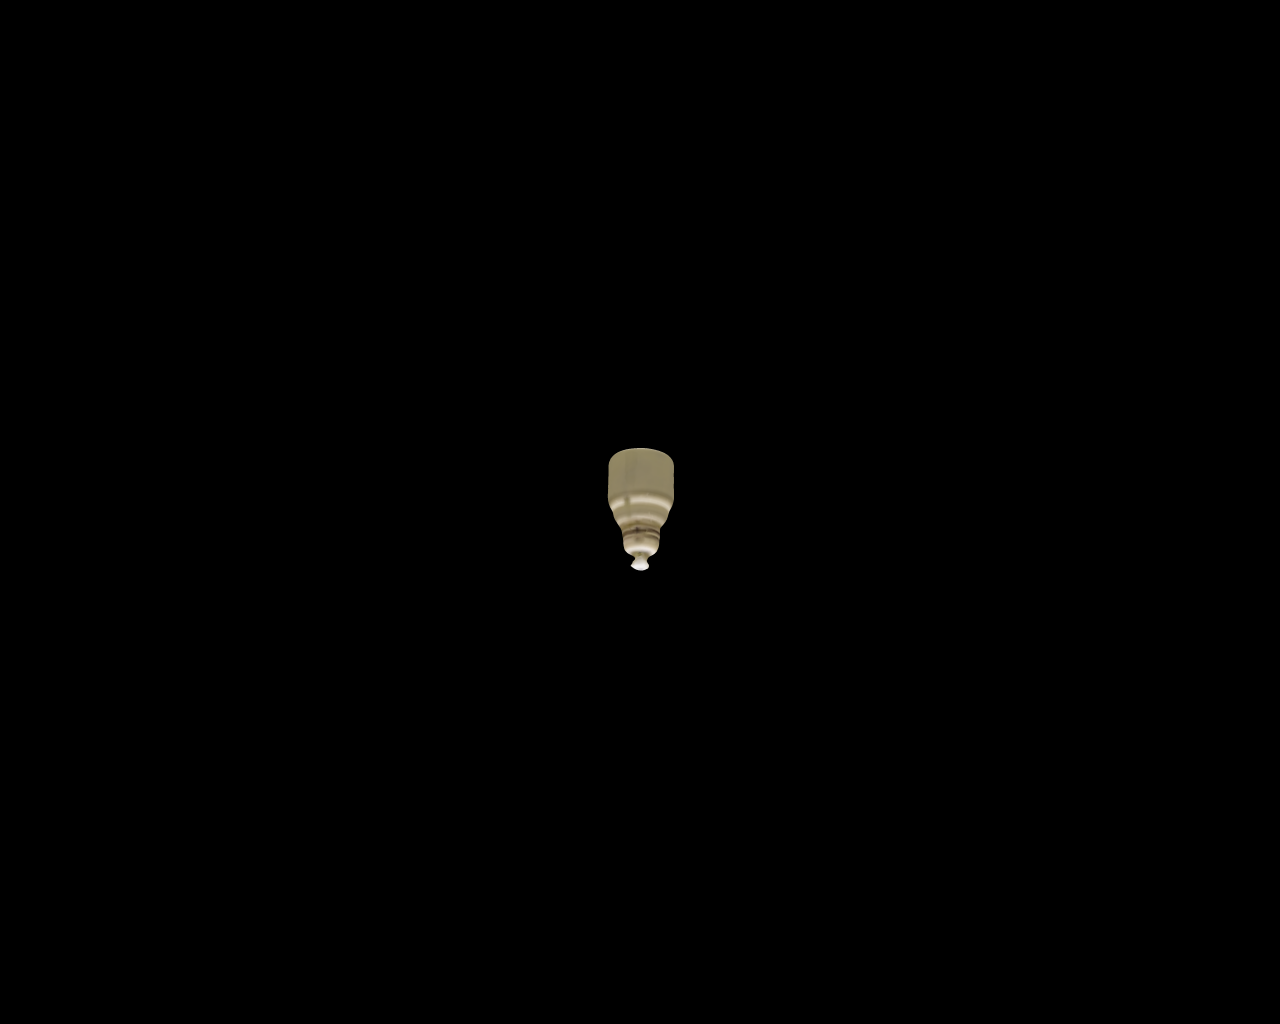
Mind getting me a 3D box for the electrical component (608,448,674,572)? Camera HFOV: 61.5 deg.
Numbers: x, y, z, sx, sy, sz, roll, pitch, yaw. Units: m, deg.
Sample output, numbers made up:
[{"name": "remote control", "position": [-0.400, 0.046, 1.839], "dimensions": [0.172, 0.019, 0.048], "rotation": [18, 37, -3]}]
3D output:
[{"name": "electrical component", "position": [0.001, -0.003, 0.650], "dimensions": [0.040, 0.078, 0.040], "rotation": [0, -21, 0]}]
